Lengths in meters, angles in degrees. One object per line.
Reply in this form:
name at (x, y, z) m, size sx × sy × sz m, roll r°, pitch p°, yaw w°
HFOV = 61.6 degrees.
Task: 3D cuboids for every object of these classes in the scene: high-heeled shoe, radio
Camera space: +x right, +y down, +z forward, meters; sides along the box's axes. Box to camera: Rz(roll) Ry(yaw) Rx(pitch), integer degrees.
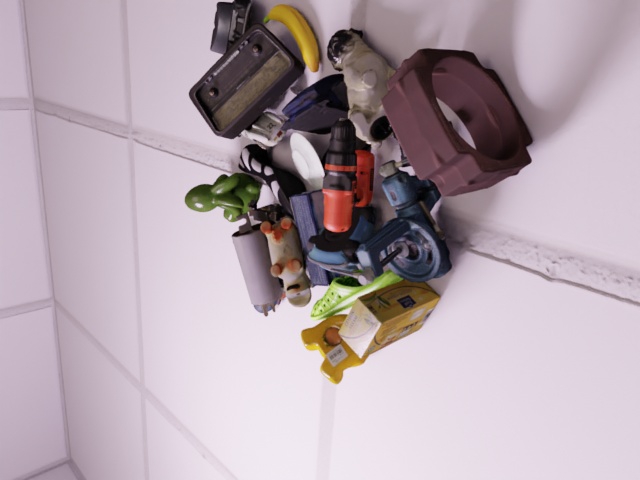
high-heeled shoe at (-0.118, -0.121, 1.221) m, size 0.145 × 0.086 × 0.249 m, roll -35°, pitch 63°, yaw 38°
radio at (-0.158, -0.333, 1.136) m, size 0.229 × 0.073 × 0.131 m, roll -40°, pitch 82°, yaw 14°

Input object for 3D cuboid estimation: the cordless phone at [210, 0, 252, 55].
cordless phone at (-0.146, -0.446, 1.192) m, size 0.184 × 0.089 × 0.146 m, roll 31°, pitch 121°, yaw 26°

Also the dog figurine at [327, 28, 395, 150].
dog figurine at (0.073, -0.278, 0.982) m, size 0.191 × 0.121 × 0.172 m, roll 55°, pitch 138°, yaw 46°

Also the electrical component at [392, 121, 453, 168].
electrical component at (0.184, -0.171, 0.908) m, size 0.119 × 0.048 × 0.074 m, roll -18°, pitch 87°, yaw 48°

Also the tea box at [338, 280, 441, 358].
tea box at (0.126, 0.134, 0.961) m, size 0.068 × 0.169 × 0.098 m, roll 46°, pitch 129°, yaw 30°

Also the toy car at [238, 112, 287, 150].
toy car at (-0.150, -0.262, 1.218) m, size 0.202 × 0.056 × 0.073 m, roll 31°, pitch 81°, yaw 42°

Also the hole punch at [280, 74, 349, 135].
hole punch at (-0.006, -0.269, 1.048) m, size 0.142 × 0.116 × 0.092 m, roll -17°, pitch 80°, yaw 48°

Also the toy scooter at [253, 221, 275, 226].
toy scooter at (-0.145, 0.033, 1.304) m, size 0.184 × 0.075 × 0.135 m, roll -23°, pitch 83°, yaw 51°

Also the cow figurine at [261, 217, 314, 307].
cow figurine at (-0.065, 0.054, 1.184) m, size 0.086 × 0.127 × 0.195 m, roll -17°, pitch 81°, yaw 9°

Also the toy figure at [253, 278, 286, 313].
toy figure at (-0.111, 0.122, 1.301) m, size 0.154 × 0.064 × 0.058 m, roll -46°, pitch 29°, yaw 38°

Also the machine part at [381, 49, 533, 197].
machine part at (0.199, -0.169, 0.777) m, size 0.087 × 0.201 × 0.201 m, roll -35°, pitch 74°, yaw 49°

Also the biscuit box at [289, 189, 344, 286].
biscuit box at (-0.002, -0.003, 1.133) m, size 0.063 × 0.059 × 0.202 m, roll -2°, pitch 104°, yaw 47°

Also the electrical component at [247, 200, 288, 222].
electrical component at (-0.121, -0.069, 1.244) m, size 0.102 × 0.078 × 0.045 m, roll 15°, pitch 119°, yaw 47°

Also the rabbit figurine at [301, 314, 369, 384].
rabbit figurine at (0.058, 0.202, 1.081) m, size 0.162 × 0.173 × 0.122 m, roll -45°, pitch 60°, yaw -5°

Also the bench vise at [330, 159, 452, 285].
bench vise at (0.130, -0.013, 0.882) m, size 0.129 × 0.240 × 0.223 m, roll 0°, pitch 116°, yaw 44°

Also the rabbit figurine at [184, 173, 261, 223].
rabbit figurine at (-0.234, -0.099, 1.293) m, size 0.159 × 0.170 × 0.121 m, roll -7°, pitch 95°, yaw 49°

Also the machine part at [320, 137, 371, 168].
machine part at (0.048, -0.177, 1.065) m, size 0.139 × 0.039 × 0.084 m, roll -42°, pitch 74°, yaw 43°

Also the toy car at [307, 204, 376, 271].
toy car at (0.054, 0.005, 1.049) m, size 0.109 × 0.161 × 0.102 m, roll 9°, pitch 145°, yaw 33°

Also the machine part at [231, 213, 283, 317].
machine part at (-0.140, 0.057, 1.211) m, size 0.079 × 0.079 × 0.243 m, roll 0°, pitch 109°, yaw 48°
